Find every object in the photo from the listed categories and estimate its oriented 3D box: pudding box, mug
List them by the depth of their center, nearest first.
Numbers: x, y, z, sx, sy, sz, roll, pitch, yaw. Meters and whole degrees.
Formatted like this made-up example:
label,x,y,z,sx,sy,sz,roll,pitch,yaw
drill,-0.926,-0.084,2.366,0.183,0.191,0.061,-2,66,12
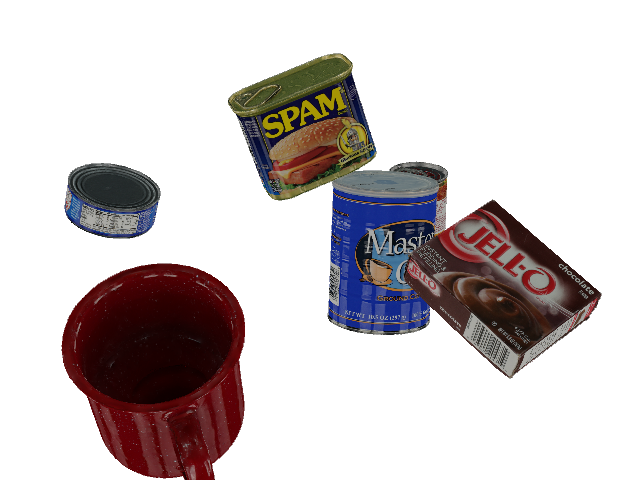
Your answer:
label,x,y,z,sx,sy,sz,roll,pitch,yaw
mug,-0.078,0.081,0.562,0.093,0.117,0.081,-20,-39,-15
pudding box,0.130,0.033,0.774,0.089,0.114,0.039,-32,-26,-27

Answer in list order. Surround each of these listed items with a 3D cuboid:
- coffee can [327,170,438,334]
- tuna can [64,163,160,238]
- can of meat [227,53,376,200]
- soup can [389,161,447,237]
label,x,y,z,sx,sy,sz,roll,pitch,yaw
coffee can,0.060,0.009,1.041,0.103,0.140,0.103,2,14,-1
tuna can,-0.194,-0.037,0.995,0.086,0.034,0.086,12,29,-7
can of meat,-0.012,-0.091,0.862,0.102,0.084,0.057,-23,28,-6
soup can,0.113,-0.033,1.250,0.068,0.102,0.068,0,25,0
